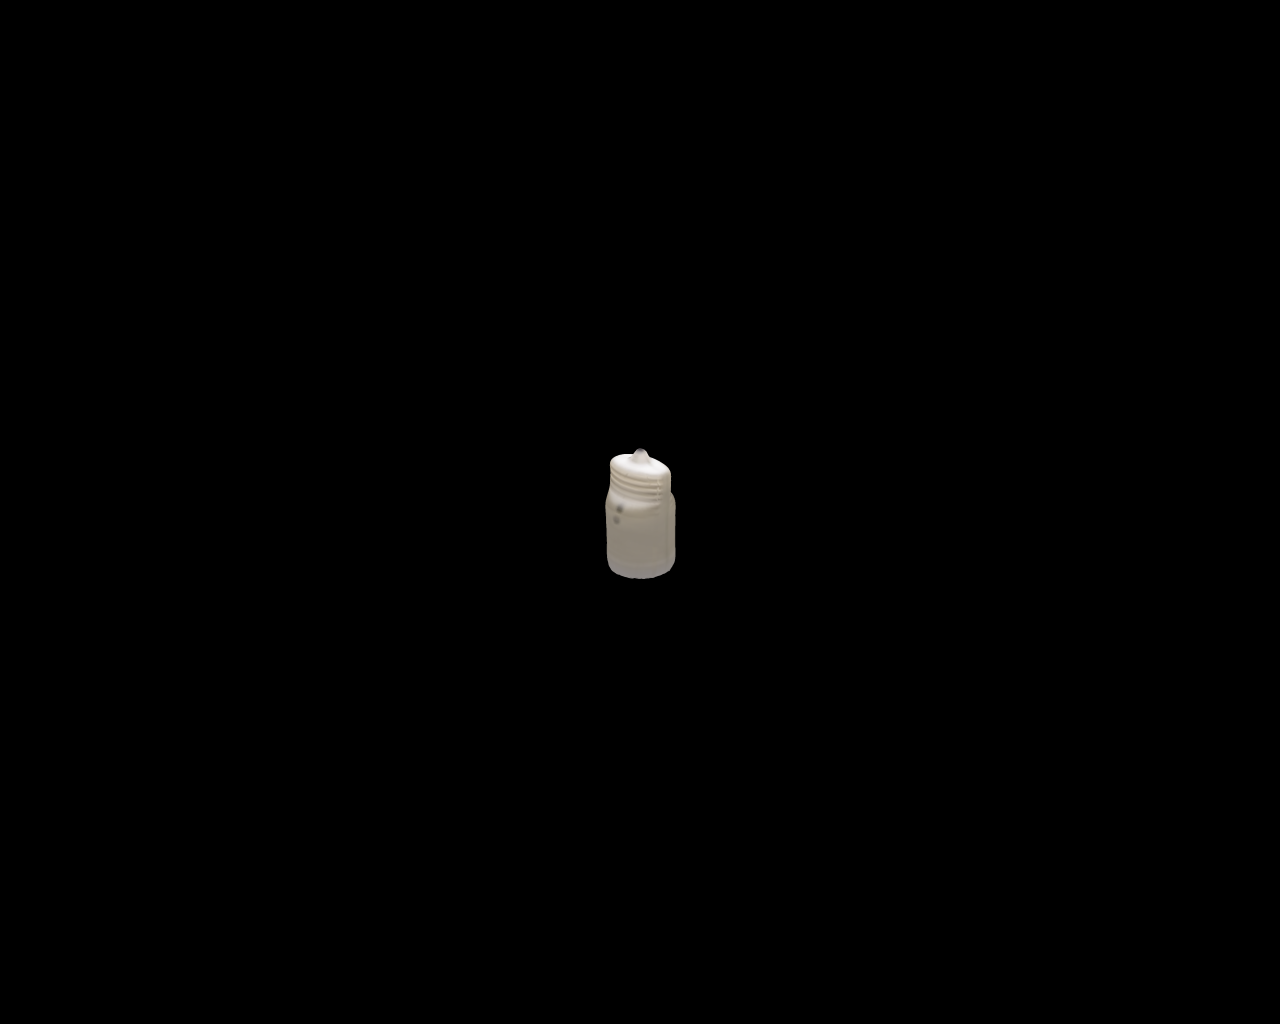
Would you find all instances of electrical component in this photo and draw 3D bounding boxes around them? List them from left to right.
[{"bbox_3d":[0.001,-0.003,0.650,0.043,0.080,0.043,0,26,0],"label":"electrical component"}]
